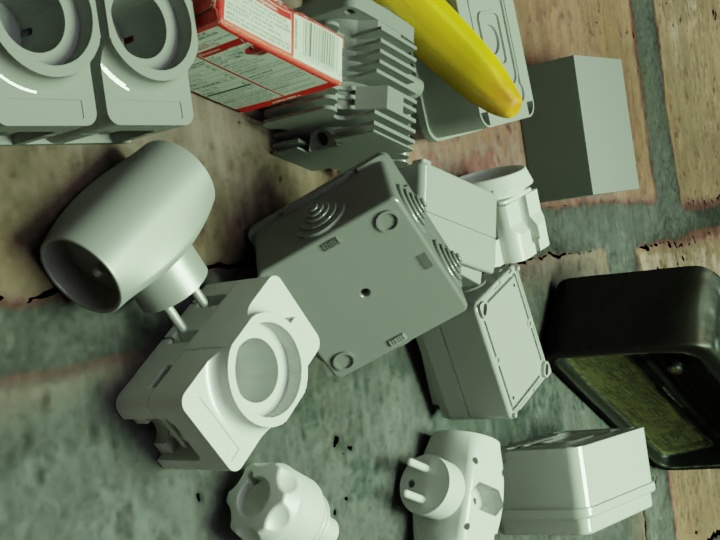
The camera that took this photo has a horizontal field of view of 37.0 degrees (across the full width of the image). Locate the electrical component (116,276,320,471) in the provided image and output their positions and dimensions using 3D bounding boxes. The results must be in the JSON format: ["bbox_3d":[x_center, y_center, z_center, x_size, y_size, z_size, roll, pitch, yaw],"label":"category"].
[{"bbox_3d":[-0.064,0.050,0.524,0.050,0.056,0.089,58,45,-27],"label":"electrical component"}]

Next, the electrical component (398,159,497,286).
[{"bbox_3d":[0.033,-0.025,0.651,0.096,0.062,0.061,17,72,-49],"label":"electrical component"}]

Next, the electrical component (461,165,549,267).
[{"bbox_3d":[0.092,-0.038,0.731,0.078,0.058,0.057,-28,109,-50],"label":"electrical component"}]

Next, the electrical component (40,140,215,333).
[{"bbox_3d":[-0.097,-0.007,0.502,0.079,0.043,0.077,60,44,-27],"label":"electrical component"}]

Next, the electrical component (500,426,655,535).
[{"bbox_3d":[0.150,0.147,0.757,0.113,0.078,0.057,-2,83,-51],"label":"electrical component"}]

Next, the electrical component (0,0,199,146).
[{"bbox_3d":[-0.137,-0.150,0.462,0.105,0.060,0.186,-10,92,-51],"label":"electrical component"}]

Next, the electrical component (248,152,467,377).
[{"bbox_3d":[0.000,0.000,0.577,0.099,0.100,0.048,55,12,-31],"label":"electrical component"}]

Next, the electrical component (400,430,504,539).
[{"bbox_3d":[0.051,0.137,0.663,0.079,0.043,0.077,31,61,-45],"label":"electrical component"}]

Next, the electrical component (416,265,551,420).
[{"bbox_3d":[0.076,0.053,0.693,0.062,0.061,0.096,-39,116,-49],"label":"electrical component"}]

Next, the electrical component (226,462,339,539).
[{"bbox_3d":[-0.036,0.127,0.558,0.062,0.043,0.043,39,56,-42],"label":"electrical component"}]

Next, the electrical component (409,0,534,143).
[{"bbox_3d":[0.064,-0.147,0.714,0.078,0.057,0.113,-22,102,-51],"label":"electrical component"}]
